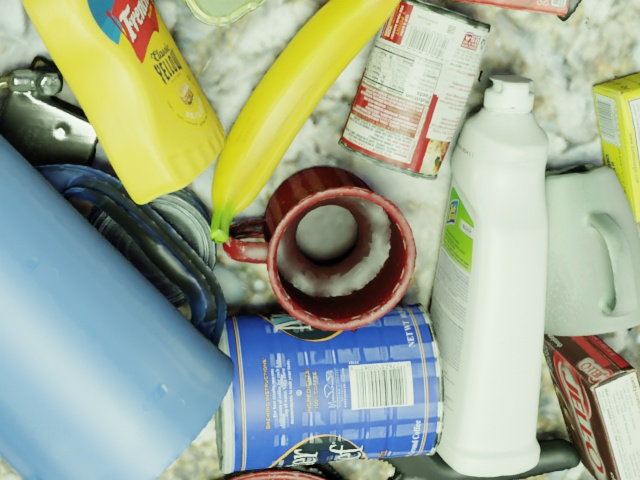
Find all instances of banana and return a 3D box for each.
[{"bbox_3d":[-0.013,-0.088,0.662,0.037,0.070,0.198,27,102,-35],"label":"banana"}]

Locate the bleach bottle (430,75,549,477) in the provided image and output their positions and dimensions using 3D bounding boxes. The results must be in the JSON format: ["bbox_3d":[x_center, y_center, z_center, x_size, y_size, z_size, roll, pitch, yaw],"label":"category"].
[{"bbox_3d":[0.114,0.020,0.699,0.068,0.103,0.251,-2,110,-17],"label":"bleach bottle"}]

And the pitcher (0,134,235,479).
[{"bbox_3d":[-0.166,0.024,0.594,0.145,0.149,0.242,-38,104,6],"label":"pitcher"}]

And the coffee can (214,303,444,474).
[{"bbox_3d":[0.001,0.097,0.706,0.140,0.103,0.103,-3,108,-9],"label":"coffee can"}]

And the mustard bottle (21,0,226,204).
[{"bbox_3d":[-0.124,-0.122,0.617,0.058,0.096,0.191,-20,111,22],"label":"mustard bottle"}]

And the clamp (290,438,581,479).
[{"bbox_3d":[0.067,0.194,0.783,0.209,0.036,0.165,17,108,-11],"label":"clamp"}]

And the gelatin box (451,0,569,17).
[{"bbox_3d":[0.123,-0.188,0.661,0.073,0.030,0.089,10,106,8],"label":"gelatin box"}]

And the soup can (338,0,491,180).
[{"bbox_3d":[0.059,-0.097,0.671,0.068,0.068,0.102,15,104,-14],"label":"soup can"}]

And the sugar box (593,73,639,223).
[{"bbox_3d":[0.281,-0.083,0.725,0.176,0.048,0.093,-17,111,-7],"label":"sugar box"}]

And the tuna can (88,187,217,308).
[{"bbox_3d":[-0.110,0.004,0.694,0.086,0.034,0.086,-3,108,-9],"label":"tuna can"}]

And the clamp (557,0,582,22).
[{"bbox_3d":[0.221,-0.216,0.672,0.120,0.039,0.171,7,109,-7],"label":"clamp"}]

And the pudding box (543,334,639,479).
[{"bbox_3d":[0.200,0.124,0.754,0.039,0.090,0.113,-24,111,-2],"label":"pudding box"}]

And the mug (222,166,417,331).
[{"bbox_3d":[-0.004,0.001,0.684,0.117,0.081,0.093,-3,108,-9],"label":"mug"}]

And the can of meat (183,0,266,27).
[{"bbox_3d":[-0.071,-0.176,0.615,0.057,0.084,0.102,-33,110,2],"label":"can of meat"}]

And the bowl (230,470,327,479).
[{"bbox_3d":[-0.029,0.244,0.757,0.162,0.055,0.162,0,116,0],"label":"bowl"}]
